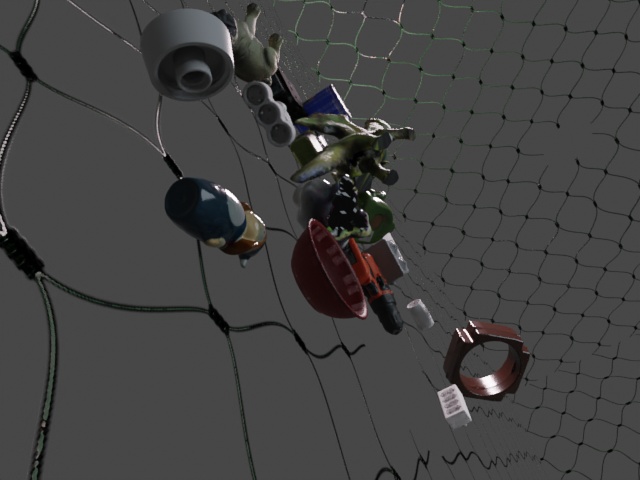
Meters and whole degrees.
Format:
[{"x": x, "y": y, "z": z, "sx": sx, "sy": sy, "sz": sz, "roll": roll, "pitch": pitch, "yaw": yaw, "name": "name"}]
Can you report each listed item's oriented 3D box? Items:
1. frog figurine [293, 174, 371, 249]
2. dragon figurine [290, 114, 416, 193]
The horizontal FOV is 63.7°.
[{"x": 0.003, "y": -0.046, "z": 0.912, "sx": 0.136, "sy": 0.124, "sz": 0.159, "roll": 46, "pitch": -19, "yaw": -23, "name": "frog figurine"}, {"x": 0.041, "y": -0.207, "z": 1.098, "sx": 0.413, "sy": 0.120, "sz": 0.246, "roll": -14, "pitch": 36, "yaw": -39, "name": "dragon figurine"}]
